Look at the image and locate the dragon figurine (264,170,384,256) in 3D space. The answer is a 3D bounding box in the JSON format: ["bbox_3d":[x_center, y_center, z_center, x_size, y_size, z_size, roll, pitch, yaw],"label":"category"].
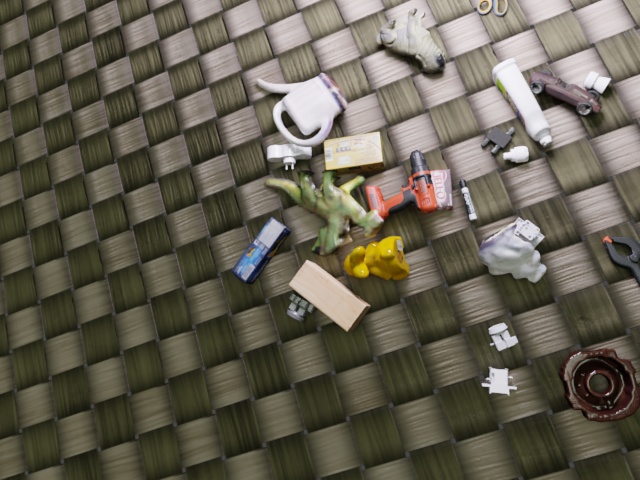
[{"bbox_3d":[0.005,-0.075,1.480,0.409,0.122,0.243,-1,86,34],"label":"dragon figurine"}]

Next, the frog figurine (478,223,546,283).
[{"bbox_3d":[0.494,0.052,1.329,0.135,0.124,0.160,-40,79,37],"label":"frog figurine"}]

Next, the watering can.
[{"bbox_3d":[-0.054,-0.433,1.579,0.224,0.102,0.354,-32,62,3],"label":"watering can"}]
